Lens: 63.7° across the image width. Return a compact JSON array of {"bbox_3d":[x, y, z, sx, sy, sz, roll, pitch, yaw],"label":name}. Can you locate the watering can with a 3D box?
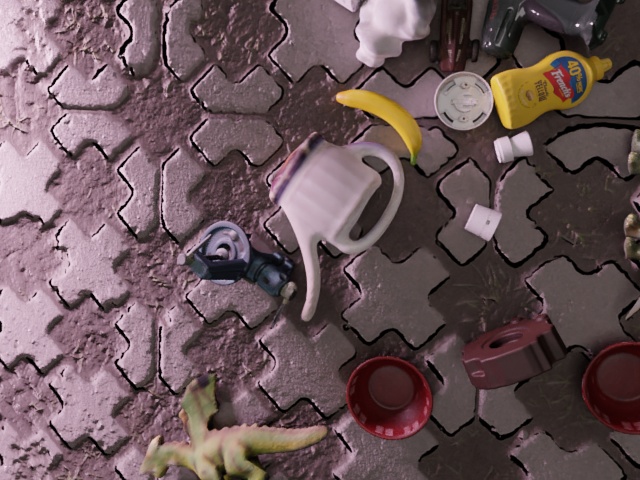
[{"bbox_3d":[0.003,-0.047,0.939,0.225,0.349,0.103,35,-7,6],"label":"watering can"}]

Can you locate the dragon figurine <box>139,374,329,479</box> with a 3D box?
[{"bbox_3d":[-0.198,0.389,1.043,0.408,0.244,0.122,-37,-11,11],"label":"dragon figurine"}]

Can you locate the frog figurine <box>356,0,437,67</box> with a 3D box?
[{"bbox_3d":[0.131,-0.384,0.912,0.138,0.155,0.125,25,47,19],"label":"frog figurine"}]
